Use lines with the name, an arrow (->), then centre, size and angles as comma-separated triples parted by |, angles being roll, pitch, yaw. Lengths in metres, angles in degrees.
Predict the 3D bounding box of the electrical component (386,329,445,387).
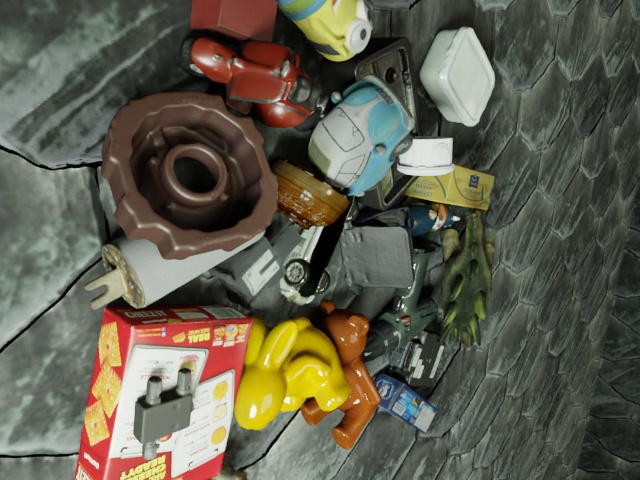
electrical component -> 0.192, 0.231, 1.083 | 0.134, 0.058, 0.115 | 27, 82, -50

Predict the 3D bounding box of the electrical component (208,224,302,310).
electrical component -> -0.080, 0.023, 0.698 | 0.119, 0.048, 0.074 | -52, 137, -23

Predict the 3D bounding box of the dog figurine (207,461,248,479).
dog figurine -> -0.192, 0.325, 0.667 | 0.190, 0.172, 0.121 | 31, 97, -19

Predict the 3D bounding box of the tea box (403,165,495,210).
tea box -> 0.234, -0.100, 0.974 | 0.169, 0.098, 0.068 | 4, 100, -48

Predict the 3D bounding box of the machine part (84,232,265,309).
machine part -> -0.145, 0.001, 0.594 | 0.243, 0.079, 0.079 | -33, 127, -36

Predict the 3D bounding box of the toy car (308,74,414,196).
toy car -> 0.036, -0.120, 0.672 | 0.103, 0.109, 0.161 | -21, 158, -33

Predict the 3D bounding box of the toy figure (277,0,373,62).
toy figure -> -0.008, -0.288, 0.641 | 0.180, 0.089, 0.082 | 28, 96, -41

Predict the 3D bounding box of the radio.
radio -> 0.086, -0.173, 0.794 | 0.131, 0.073, 0.229 | -41, 133, -31

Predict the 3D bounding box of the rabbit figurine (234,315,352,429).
rabbit figurine -> -0.050, 0.181, 0.727 | 0.173, 0.122, 0.162 | -25, 111, -51

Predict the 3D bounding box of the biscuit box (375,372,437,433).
biscuit box -> 0.169, 0.331, 1.090 | 0.059, 0.063, 0.202 | -59, 138, -14

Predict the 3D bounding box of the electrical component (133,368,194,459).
electrical component -> -0.164, 0.185, 0.571 | 0.063, 0.021, 0.094 | -4, 107, -46

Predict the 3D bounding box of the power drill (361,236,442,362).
power drill -> 0.147, 0.100, 0.964 | 0.232, 0.086, 0.207 | -10, 108, -48

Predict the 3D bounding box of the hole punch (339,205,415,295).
hole punch -> 0.094, 0.010, 0.853 | 0.092, 0.116, 0.142 | -62, 146, -56

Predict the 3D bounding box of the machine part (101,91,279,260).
machine part -> -0.130, -0.065, 0.543 | 0.179, 0.056, 0.179 | 11, 68, -30

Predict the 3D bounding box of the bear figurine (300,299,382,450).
bear figurine -> 0.029, 0.202, 0.838 | 0.132, 0.120, 0.195 | -37, 127, -30

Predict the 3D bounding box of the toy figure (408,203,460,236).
toy figure -> 0.199, -0.041, 0.982 | 0.154, 0.064, 0.057 | -12, 110, -47

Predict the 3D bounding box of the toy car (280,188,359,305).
toy car -> -0.002, -0.002, 0.775 | 0.073, 0.056, 0.201 | 28, 84, -57

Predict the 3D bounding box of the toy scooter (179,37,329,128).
toy scooter -> -0.051, -0.171, 0.590 | 0.183, 0.135, 0.075 | 14, 91, -52

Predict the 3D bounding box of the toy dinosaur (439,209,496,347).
toy dinosaur -> 0.274, 0.078, 0.999 | 0.470, 0.105, 0.198 | 75, 21, -44
